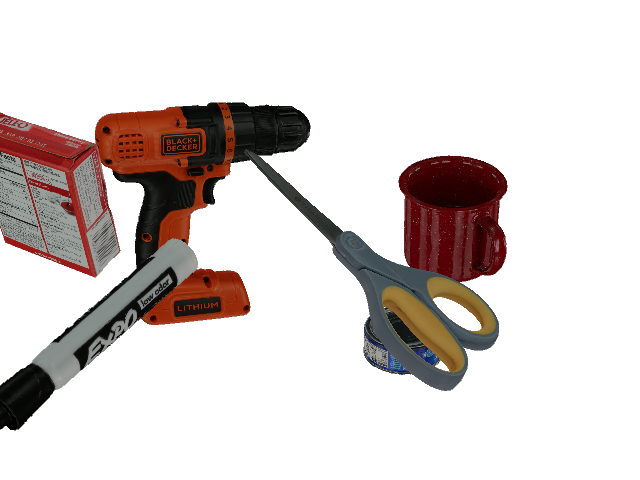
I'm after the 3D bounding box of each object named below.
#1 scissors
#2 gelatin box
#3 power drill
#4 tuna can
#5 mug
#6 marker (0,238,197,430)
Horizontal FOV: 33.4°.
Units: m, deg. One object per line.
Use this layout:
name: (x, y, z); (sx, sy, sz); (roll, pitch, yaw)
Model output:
scissors: (0.037, 0.009, 0.661); (0.096, 0.202, 0.016); (-7, -41, -39)
gelatin box: (-0.164, -0.028, 0.643); (0.073, 0.089, 0.030); (18, 47, 21)
power drill: (-0.098, -0.026, 0.921); (0.184, 0.188, 0.057); (-5, 19, -17)
tuna can: (0.089, 0.105, 1.144); (0.086, 0.034, 0.086); (-1, 29, 0)
mug: (0.121, -0.012, 0.930); (0.093, 0.081, 0.117); (-21, 38, -26)
marker: (-0.098, 0.040, 0.465); (0.020, 0.020, 0.121); (0, 33, 42)
